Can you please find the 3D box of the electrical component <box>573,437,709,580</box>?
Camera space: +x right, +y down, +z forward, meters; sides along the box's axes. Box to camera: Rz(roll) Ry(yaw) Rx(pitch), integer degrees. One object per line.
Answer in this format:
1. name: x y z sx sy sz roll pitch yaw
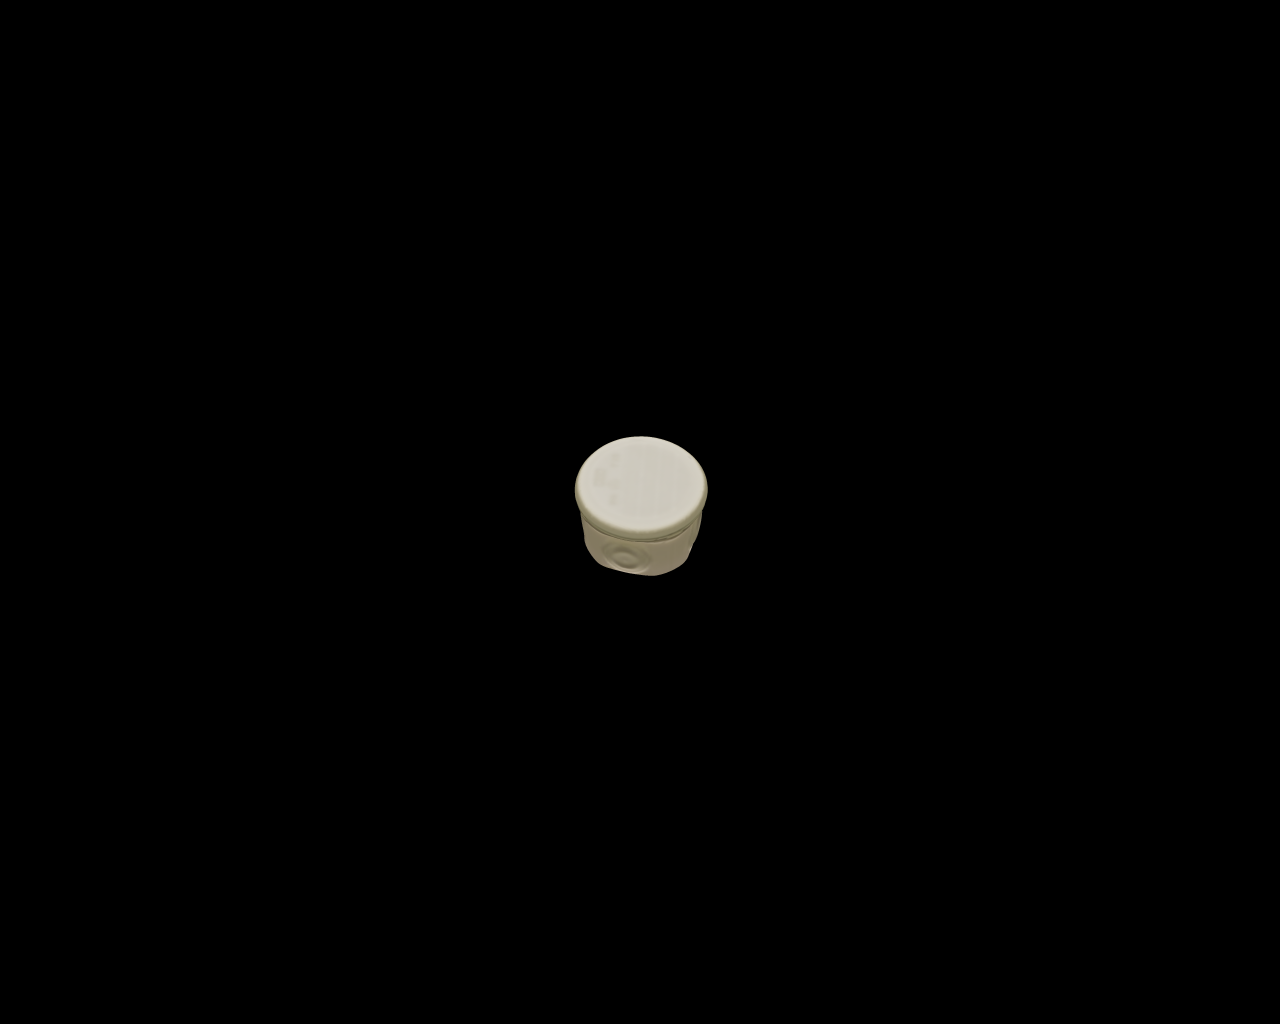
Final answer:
1. electrical component: 0.001 -0.003 0.650 0.080 0.080 0.050 0 -40 0
